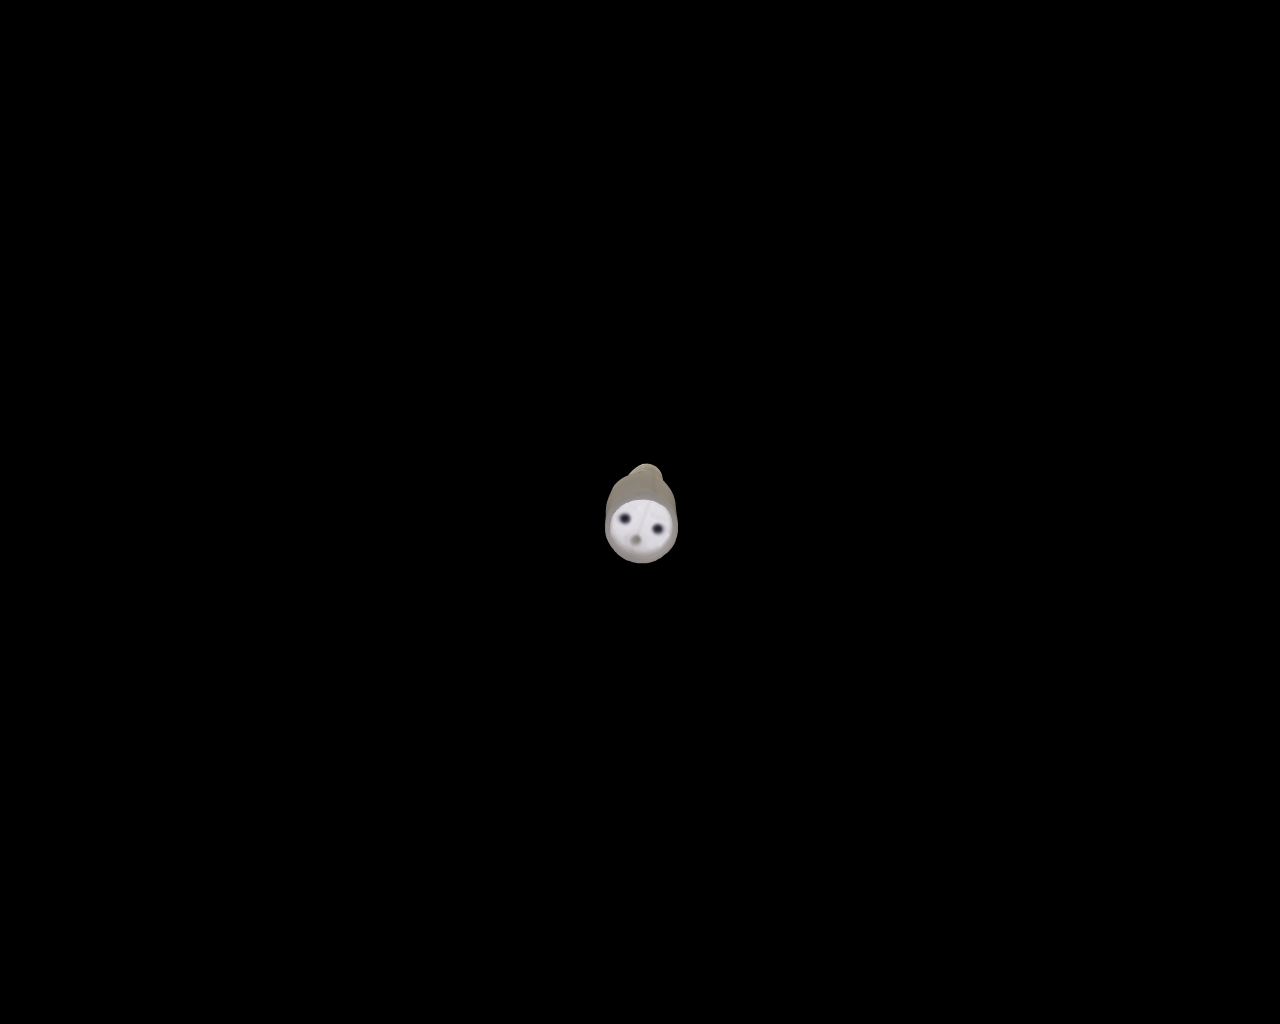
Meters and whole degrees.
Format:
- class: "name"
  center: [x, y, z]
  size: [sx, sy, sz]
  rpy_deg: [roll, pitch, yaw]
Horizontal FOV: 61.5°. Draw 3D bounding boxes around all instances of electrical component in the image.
- class: "electrical component"
  center: [0.001, -0.003, 0.650]
  size: [0.043, 0.043, 0.081]
  rpy_deg: [0, 19, 0]
